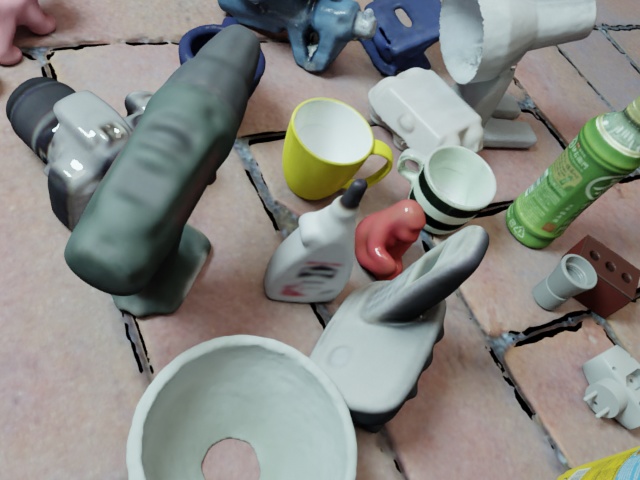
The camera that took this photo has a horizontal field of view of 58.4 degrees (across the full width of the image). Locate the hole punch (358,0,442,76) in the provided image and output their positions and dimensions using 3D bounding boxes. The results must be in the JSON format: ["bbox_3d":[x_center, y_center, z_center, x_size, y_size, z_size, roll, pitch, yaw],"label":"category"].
[{"bbox_3d":[0.119,-0.300,0.813,0.101,0.091,0.108,-12,62,-28],"label":"hole punch"}]

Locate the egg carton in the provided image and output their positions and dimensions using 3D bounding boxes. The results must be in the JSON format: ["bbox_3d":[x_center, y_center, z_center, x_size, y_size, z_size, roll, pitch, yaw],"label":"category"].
[{"bbox_3d":[0.133,-0.152,0.730,0.107,0.069,0.150,-30,71,-34],"label":"egg carton"}]

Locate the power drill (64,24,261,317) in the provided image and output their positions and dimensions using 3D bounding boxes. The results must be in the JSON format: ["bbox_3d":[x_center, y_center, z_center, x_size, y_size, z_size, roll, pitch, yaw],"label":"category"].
[{"bbox_3d":[-0.120,-0.037,0.463,0.075,0.208,0.230,23,52,-4],"label":"power drill"}]

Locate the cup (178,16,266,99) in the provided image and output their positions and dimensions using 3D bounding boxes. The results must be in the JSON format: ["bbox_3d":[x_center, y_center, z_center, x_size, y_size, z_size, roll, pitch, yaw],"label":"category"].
[{"bbox_3d":[-0.113,-0.183,0.640,0.092,0.095,0.117,11,54,-13],"label":"cup"}]

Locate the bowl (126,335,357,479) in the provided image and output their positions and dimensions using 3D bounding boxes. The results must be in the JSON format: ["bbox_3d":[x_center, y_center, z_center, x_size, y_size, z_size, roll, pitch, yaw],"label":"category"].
[{"bbox_3d":[-0.060,0.162,0.434,0.168,0.074,0.167,10,54,-14],"label":"bowl"}]

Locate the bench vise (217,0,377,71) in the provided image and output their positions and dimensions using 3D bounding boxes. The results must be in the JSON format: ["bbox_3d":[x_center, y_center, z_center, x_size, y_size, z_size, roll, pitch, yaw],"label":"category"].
[{"bbox_3d":[-0.014,-0.338,0.705,0.207,0.219,0.121,16,53,-10],"label":"bench vise"}]

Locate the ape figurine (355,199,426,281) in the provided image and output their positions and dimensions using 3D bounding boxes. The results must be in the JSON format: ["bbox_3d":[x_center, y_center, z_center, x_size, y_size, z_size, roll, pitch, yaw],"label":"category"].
[{"bbox_3d":[0.078,-0.006,0.593,0.078,0.092,0.076,-29,70,-34],"label":"ape figurine"}]

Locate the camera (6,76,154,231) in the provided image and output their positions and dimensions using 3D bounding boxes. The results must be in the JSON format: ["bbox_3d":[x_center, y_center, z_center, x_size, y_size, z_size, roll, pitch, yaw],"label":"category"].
[{"bbox_3d":[-0.214,-0.104,0.542,0.136,0.100,0.143,42,53,10],"label":"camera"}]

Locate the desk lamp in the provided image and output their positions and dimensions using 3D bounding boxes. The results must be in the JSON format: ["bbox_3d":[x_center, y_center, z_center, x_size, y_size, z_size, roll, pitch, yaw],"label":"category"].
[{"bbox_3d":[0.229,-0.226,0.727,0.204,0.213,0.118,-3,58,-22],"label":"desk lamp"}]

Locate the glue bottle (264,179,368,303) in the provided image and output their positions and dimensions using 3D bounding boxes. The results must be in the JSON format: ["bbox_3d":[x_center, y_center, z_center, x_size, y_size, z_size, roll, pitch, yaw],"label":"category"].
[{"bbox_3d":[0.005,0.002,0.507,0.078,0.173,0.037,1,57,-20],"label":"glue bottle"}]

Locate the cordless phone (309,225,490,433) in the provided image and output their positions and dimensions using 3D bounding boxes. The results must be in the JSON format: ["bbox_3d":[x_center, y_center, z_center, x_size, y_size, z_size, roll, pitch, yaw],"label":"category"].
[{"bbox_3d":[0.065,0.069,0.476,0.094,0.185,0.148,31,52,2],"label":"cordless phone"}]

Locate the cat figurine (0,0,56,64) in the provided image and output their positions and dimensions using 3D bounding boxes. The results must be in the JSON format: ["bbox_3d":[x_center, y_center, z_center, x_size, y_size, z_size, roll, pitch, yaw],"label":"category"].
[{"bbox_3d":[-0.326,-0.271,0.604,0.067,0.117,0.128,22,52,-5],"label":"cat figurine"}]
